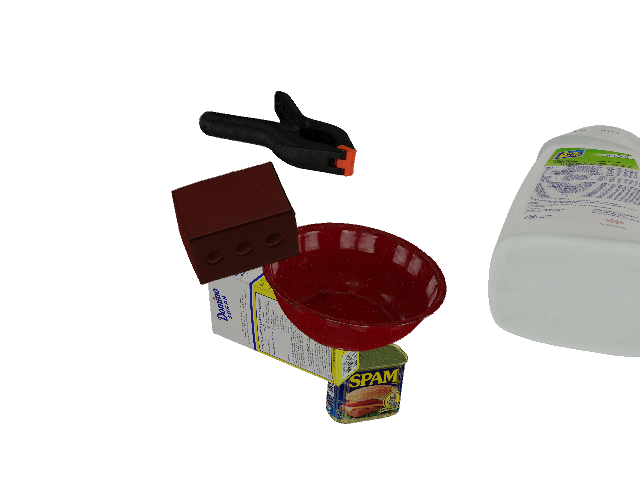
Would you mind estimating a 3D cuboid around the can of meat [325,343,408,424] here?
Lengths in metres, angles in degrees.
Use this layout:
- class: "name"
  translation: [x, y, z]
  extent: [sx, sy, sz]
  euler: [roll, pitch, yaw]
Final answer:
- class: "can of meat"
  translation: [0.058, 0.186, 1.391]
  extent: [0.102, 0.084, 0.057]
  euler: [-5, 25, -21]

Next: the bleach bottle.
- class: "bleach bottle"
  translation: [0.173, -0.019, 0.659]
  extent: [0.103, 0.068, 0.250]
  euler: [8, 25, 18]

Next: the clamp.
- class: "clamp"
  translation: [-0.039, -0.106, 1.081]
  extent: [0.120, 0.039, 0.172]
  euler: [-22, 37, -30]

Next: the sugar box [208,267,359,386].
- class: "sugar box"
  translation: [-0.041, 0.083, 1.152]
  extent: [0.176, 0.093, 0.048]
  euler: [22, 38, 32]

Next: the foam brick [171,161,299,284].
- class: "foam brick"
  translation: [-0.061, -0.012, 0.761]
  extent: [0.078, 0.051, 0.053]
  euler: [-17, -36, -9]

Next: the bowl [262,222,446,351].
- class: "bowl"
  translation: [0.025, 0.048, 0.931]
  extent: [0.162, 0.055, 0.162]
  euler: [7, 30, -5]
